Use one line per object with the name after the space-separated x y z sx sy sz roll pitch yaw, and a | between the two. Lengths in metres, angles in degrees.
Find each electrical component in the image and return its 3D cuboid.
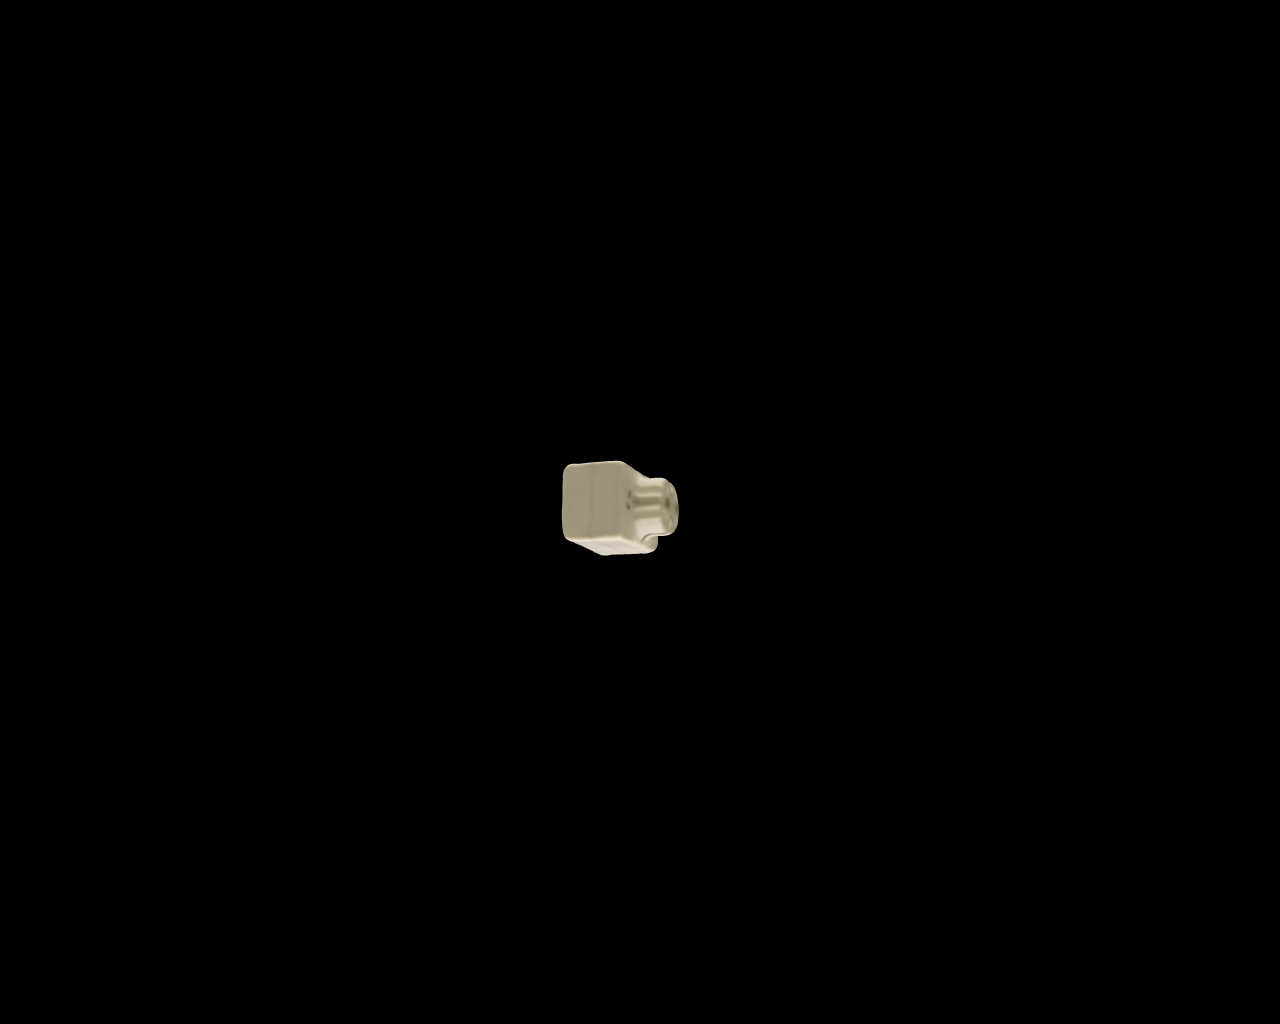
0.001 -0.003 0.650 0.077 0.047 0.065 -4 -12 19 | electrical component
